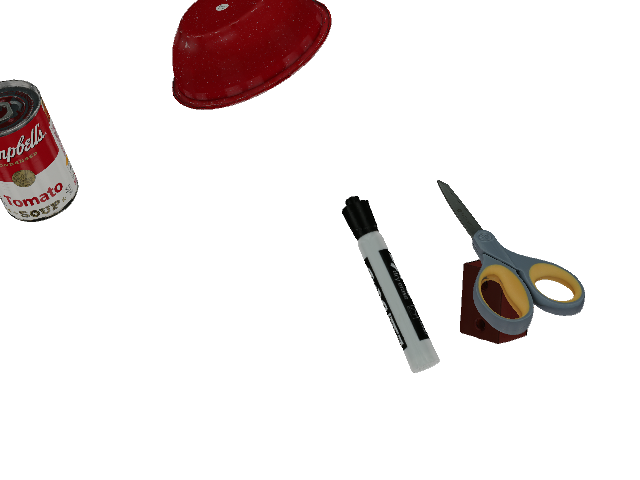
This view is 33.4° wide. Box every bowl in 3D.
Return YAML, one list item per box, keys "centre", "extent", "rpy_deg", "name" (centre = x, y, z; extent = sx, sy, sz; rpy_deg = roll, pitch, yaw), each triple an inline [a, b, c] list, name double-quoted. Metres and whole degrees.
- centre: [-0.074, -0.189, 0.958]
  extent: [0.162, 0.162, 0.055]
  rpy_deg: [0, -44, 35]
  name: "bowl"

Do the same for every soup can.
- centre: [-0.250, -0.073, 0.890]
  extent: [0.068, 0.068, 0.102]
  rpy_deg: [0, -42, 11]
  name: "soup can"

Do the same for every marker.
- centre: [0.043, 0.026, 0.682]
  extent: [0.020, 0.121, 0.020]
  rpy_deg: [-21, -16, -7]
  name: "marker"

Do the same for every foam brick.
- centre: [0.181, 0.061, 1.104]
  extent: [0.051, 0.078, 0.053]
  rpy_deg: [-13, 20, -43]
  name: "foam brick"

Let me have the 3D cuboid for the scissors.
- centre: [0.156, 0.006, 0.884]
  extent: [0.096, 0.016, 0.201]
  rpy_deg: [0, 37, -3]
  name: "scissors"
